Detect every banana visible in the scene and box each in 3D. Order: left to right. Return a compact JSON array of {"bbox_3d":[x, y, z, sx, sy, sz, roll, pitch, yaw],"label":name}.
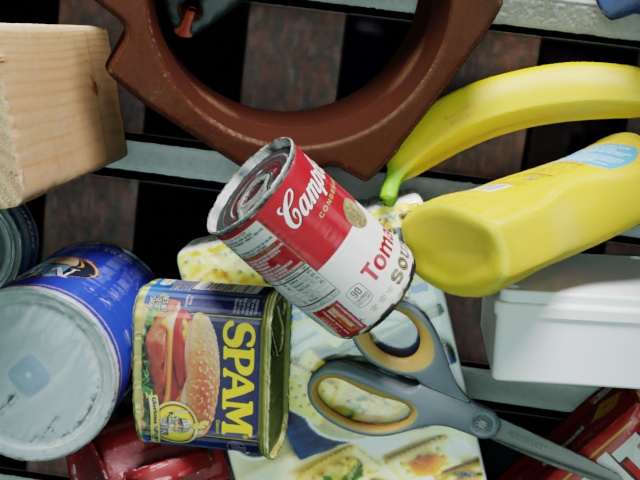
[{"bbox_3d":[0.122,-0.075,0.660,0.198,0.037,0.070,-20,59,0],"label":"banana"}]

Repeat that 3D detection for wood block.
[{"bbox_3d":[-0.183,-0.073,0.609,0.090,0.206,0.091,-7,100,6],"label":"wood block"}]

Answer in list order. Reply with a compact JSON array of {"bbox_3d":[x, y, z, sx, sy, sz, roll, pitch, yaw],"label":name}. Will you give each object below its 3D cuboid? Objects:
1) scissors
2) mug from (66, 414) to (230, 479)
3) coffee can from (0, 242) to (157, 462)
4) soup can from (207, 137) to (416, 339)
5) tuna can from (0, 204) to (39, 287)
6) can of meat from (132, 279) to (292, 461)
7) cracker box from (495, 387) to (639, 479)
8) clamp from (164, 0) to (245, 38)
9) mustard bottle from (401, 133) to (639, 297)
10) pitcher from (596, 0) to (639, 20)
[{"bbox_3d":[0.094,0.090,0.647,0.202,0.016,0.096,9,100,1],"label":"scissors"},{"bbox_3d":[-0.106,0.149,0.685,0.081,0.117,0.093,-15,79,-28],"label":"mug"},{"bbox_3d":[-0.159,0.064,0.666,0.103,0.140,0.103,1,101,4],"label":"coffee can"},{"bbox_3d":[-0.004,0.001,0.599,0.068,0.068,0.102,-45,112,11],"label":"soup can"},{"bbox_3d":[-0.235,0.003,0.715,0.086,0.033,0.086,1,99,3],"label":"tuna can"},{"bbox_3d":[-0.064,0.074,0.636,0.084,0.057,0.102,4,101,10],"label":"can of meat"},{"bbox_3d":[0.215,0.223,0.701,0.164,0.072,0.213,-44,94,10],"label":"cracker box"},{"bbox_3d":[-0.060,-0.230,0.653,0.164,0.036,0.210,26,104,-7],"label":"clamp"},{"bbox_3d":[0.149,-0.023,0.634,0.191,0.096,0.058,-21,99,-27],"label":"mustard bottle"},{"bbox_3d":[0.241,-0.169,0.538,0.145,0.243,0.149,8,106,-1],"label":"pitcher"}]
